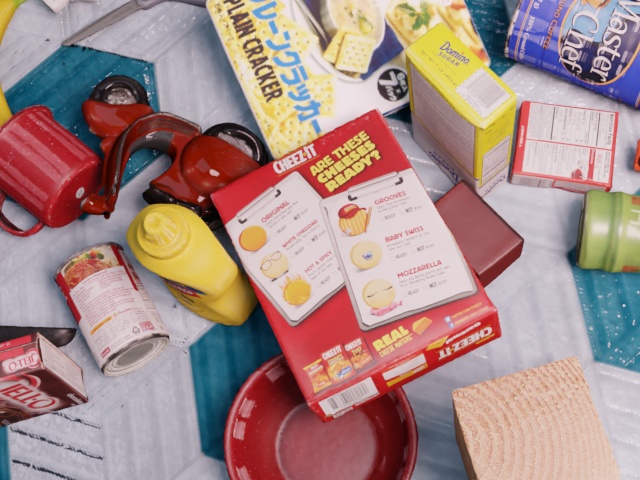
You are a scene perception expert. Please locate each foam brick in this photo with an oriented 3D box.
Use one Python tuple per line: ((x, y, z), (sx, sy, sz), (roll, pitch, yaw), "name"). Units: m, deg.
((0.133, -0.003, 0.937), (0.051, 0.053, 0.078), (-41, 70, -6), "foam brick")

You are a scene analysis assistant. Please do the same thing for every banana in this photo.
((-0.325, -0.168, 1.063), (0.070, 0.037, 0.198), (-7, 71, 8), "banana")

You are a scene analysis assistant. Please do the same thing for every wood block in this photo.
((0.155, 0.160, 0.799), (0.091, 0.206, 0.090), (-17, 71, 2), "wood block")

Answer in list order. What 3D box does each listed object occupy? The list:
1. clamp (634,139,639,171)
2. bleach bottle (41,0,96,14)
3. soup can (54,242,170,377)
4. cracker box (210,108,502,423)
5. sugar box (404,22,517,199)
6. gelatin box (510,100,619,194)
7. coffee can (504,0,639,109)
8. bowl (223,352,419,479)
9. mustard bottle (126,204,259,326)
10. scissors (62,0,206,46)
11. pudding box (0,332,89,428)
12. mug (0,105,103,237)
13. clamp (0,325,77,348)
((0.361, -0.061, 0.912), (0.172, 0.120, 0.039), (7, 65, 32), "clamp")
((-0.183, -0.321, 1.081), (0.103, 0.068, 0.251), (42, 84, 20), "bleach bottle")
((-0.185, 0.062, 0.953), (0.068, 0.068, 0.102), (-31, 72, -3), "soup can")
((0.027, 0.020, 0.881), (0.164, 0.072, 0.214), (-27, 61, 0), "cracker box")
((0.119, -0.102, 0.905), (0.048, 0.176, 0.093), (-39, 72, -4), "sugar box")
((0.220, -0.082, 0.961), (0.089, 0.030, 0.073), (8, 73, 6), "gelatin box")
((0.250, -0.186, 0.953), (0.140, 0.103, 0.102), (25, 77, 15), "coffee can")
((0.003, 0.171, 0.896), (0.162, 0.055, 0.162), (-2, 72, 7), "bowl")
((-0.112, 0.015, 0.891), (0.096, 0.191, 0.058), (34, 79, 16), "mustard bottle")
((-0.156, -0.236, 1.073), (0.201, 0.016, 0.096), (-44, 72, -7), "scissors")
((-0.262, 0.123, 0.919), (0.090, 0.113, 0.039), (-15, 68, 3), "pudding box")
((-0.261, -0.055, 0.995), (0.081, 0.093, 0.117), (37, 96, 12), "mug")
((-0.337, 0.066, 0.968), (0.210, 0.036, 0.164), (-30, 76, 11), "clamp")
